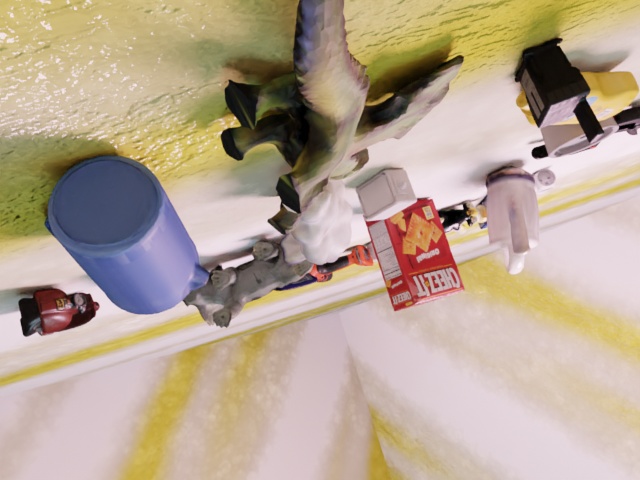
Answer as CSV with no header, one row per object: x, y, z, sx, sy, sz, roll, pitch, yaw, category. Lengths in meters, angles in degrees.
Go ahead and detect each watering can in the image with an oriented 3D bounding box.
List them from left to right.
0.400,-0.046,1.059,0.104,0.226,0.345,-3,171,15,watering can

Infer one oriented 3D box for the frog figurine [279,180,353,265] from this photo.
0.002,-0.037,0.731,0.122,0.140,0.157,24,153,-10,frog figurine

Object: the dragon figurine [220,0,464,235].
0.039,-0.132,0.510,0.245,0.122,0.405,-32,176,-22,dragon figurine
